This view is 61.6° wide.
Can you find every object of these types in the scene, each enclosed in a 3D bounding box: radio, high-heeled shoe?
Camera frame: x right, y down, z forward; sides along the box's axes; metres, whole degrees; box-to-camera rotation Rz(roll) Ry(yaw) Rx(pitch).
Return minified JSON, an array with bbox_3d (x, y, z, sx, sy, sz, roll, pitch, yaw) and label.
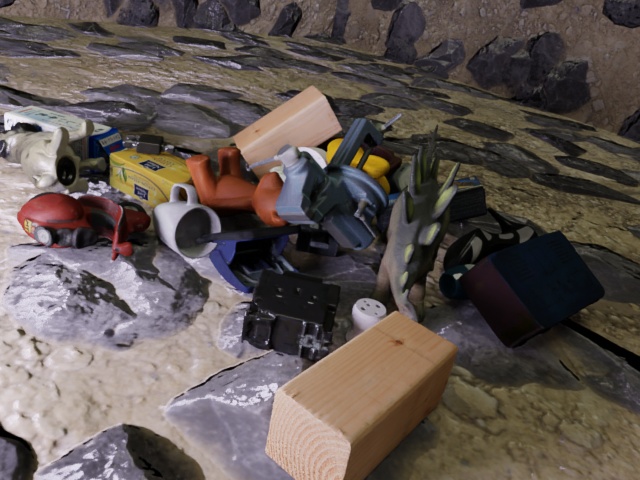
[{"bbox_3d":[0.332,0.071,0.829,0.229,0.073,0.131,-14,65,-39],"label":"radio"},{"bbox_3d":[0.321,0.034,0.979,0.145,0.086,0.249,47,52,2],"label":"high-heeled shoe"}]

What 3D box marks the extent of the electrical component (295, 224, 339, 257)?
[{"bbox_3d":[-0.002,-0.003,0.909,0.075,0.047,0.119,8,28,-8],"label":"electrical component"}]

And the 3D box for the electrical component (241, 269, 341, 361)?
[{"bbox_3d":[-0.034,0.091,0.710,0.115,0.058,0.134,14,27,-1],"label":"electrical component"}]

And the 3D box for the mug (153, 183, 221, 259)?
[{"bbox_3d":[-0.217,-0.034,0.831,0.081,0.109,0.107,-21,26,-39],"label":"mug"}]

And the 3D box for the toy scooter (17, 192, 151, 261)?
[{"bbox_3d":[-0.333,-0.016,0.778,0.184,0.075,0.135,0,30,-31],"label":"toy scooter"}]

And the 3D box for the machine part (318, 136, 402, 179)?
[{"bbox_3d":[0.070,-0.164,1.208,0.202,0.087,0.201,20,29,19],"label":"machine part"}]

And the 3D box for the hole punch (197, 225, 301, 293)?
[{"bbox_3d":[-0.095,0.024,0.800,0.142,0.092,0.116,-12,10,-38],"label":"hole punch"}]

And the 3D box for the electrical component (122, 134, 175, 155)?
[{"bbox_3d":[-0.316,-0.179,1.002,0.094,0.021,0.063,5,26,-9],"label":"electrical component"}]

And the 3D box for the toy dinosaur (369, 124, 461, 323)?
[{"bbox_3d":[0.160,-0.038,0.855,0.105,0.198,0.471,15,35,1],"label":"toy dinosaur"}]

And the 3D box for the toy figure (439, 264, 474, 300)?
[{"bbox_3d":[0.264,0.067,0.879,0.154,0.058,0.064,-5,70,-32],"label":"toy figure"}]

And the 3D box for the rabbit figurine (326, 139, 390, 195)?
[{"bbox_3d":[0.048,-0.120,0.991,0.162,0.121,0.173,2,55,11],"label":"rabbit figurine"}]

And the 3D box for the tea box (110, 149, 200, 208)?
[{"bbox_3d":[-0.289,-0.110,0.979,0.170,0.068,0.098,25,29,22],"label":"tea box"}]

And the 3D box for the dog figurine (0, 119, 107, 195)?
[{"bbox_3d":[-0.505,-0.140,0.942,0.191,0.121,0.172,1,22,11],"label":"dog figurine"}]

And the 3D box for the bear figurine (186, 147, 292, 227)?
[{"bbox_3d":[-0.114,-0.087,0.909,0.196,0.131,0.120,5,22,35],"label":"bear figurine"}]

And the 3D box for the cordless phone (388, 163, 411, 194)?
[{"bbox_3d":[0.229,-0.082,1.121,0.184,0.088,0.146,24,29,13],"label":"cordless phone"}]

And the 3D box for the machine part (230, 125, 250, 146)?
[{"bbox_3d":[-0.115,-0.246,1.297,0.079,0.079,0.243,30,32,31],"label":"machine part"}]

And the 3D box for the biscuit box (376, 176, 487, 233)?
[{"bbox_3d":[0.205,-0.064,1.013,0.203,0.062,0.059,-12,25,8],"label":"biscuit box"}]

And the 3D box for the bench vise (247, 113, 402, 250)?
[{"bbox_3d":[0.033,-0.108,0.846,0.223,0.240,0.129,40,-24,-22],"label":"bench vise"}]
